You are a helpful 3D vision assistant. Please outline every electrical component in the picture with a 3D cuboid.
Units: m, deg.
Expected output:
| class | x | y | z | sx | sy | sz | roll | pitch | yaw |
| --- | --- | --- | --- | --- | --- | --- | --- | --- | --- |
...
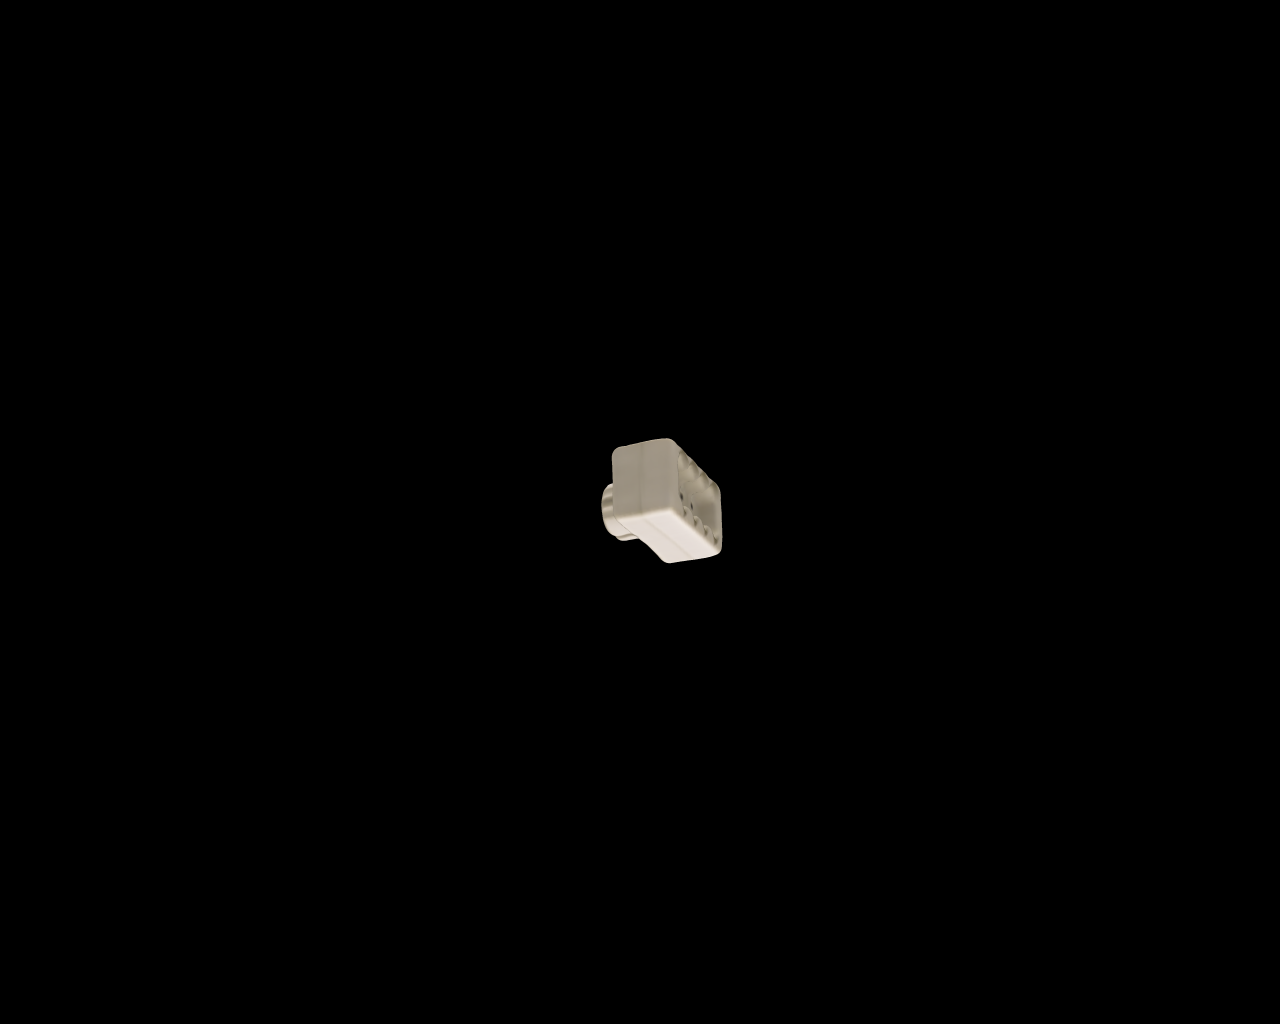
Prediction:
| class | x | y | z | sx | sy | sz | roll | pitch | yaw |
| --- | --- | --- | --- | --- | --- | --- | --- | --- | --- |
| electrical component | 0.001 | -0.003 | 0.650 | 0.076 | 0.047 | 0.083 | -9 | -24 | 22 |
